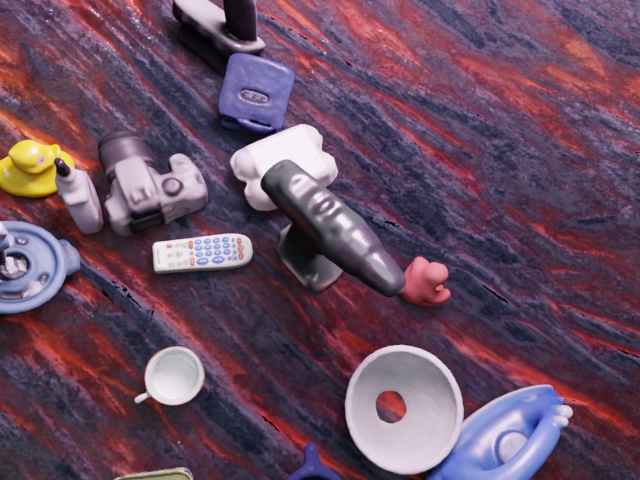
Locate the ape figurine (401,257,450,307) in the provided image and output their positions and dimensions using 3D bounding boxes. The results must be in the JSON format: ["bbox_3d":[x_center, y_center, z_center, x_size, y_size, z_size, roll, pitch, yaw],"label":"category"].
[{"bbox_3d":[0.161,0.060,0.851,0.076,0.092,0.078,-13,77,-14],"label":"ape figurine"}]

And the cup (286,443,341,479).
[{"bbox_3d":[-0.016,0.322,0.738,0.092,0.095,0.118,0,74,-11],"label":"cup"}]

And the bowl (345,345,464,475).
[{"bbox_3d":[0.109,0.235,0.799,0.167,0.074,0.167,3,74,-10],"label":"bowl"}]

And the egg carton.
[{"bbox_3d":[-0.053,-0.109,0.869,0.150,0.069,0.107,-27,81,-17],"label":"egg carton"}]

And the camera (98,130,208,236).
[{"bbox_3d":[-0.247,-0.094,0.810,0.143,0.100,0.137,-23,79,-16],"label":"camera"}]

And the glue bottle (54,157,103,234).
[{"bbox_3d":[-0.320,-0.066,0.749,0.037,0.173,0.078,-18,78,-15],"label":"glue bottle"}]

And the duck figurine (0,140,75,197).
[{"bbox_3d":[-0.401,-0.106,0.791,0.105,0.086,0.077,-14,77,-14],"label":"duck figurine"}]

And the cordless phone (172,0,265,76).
[{"bbox_3d":[-0.151,-0.349,0.858,0.147,0.185,0.094,34,71,0],"label":"cordless phone"}]

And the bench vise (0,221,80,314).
[{"bbox_3d":[-0.396,0.054,0.675,0.121,0.219,0.208,39,71,2],"label":"bench vise"}]

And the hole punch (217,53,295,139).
[{"bbox_3d":[-0.098,-0.218,0.881,0.109,0.091,0.101,13,72,-7],"label":"hole punch"}]

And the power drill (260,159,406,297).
[{"bbox_3d":[0.007,0.003,0.775,0.076,0.208,0.229,-42,85,-19],"label":"power drill"}]

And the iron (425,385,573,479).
[{"bbox_3d":[0.269,0.283,0.781,0.259,0.141,0.118,-39,84,-19],"label":"iron"}]
